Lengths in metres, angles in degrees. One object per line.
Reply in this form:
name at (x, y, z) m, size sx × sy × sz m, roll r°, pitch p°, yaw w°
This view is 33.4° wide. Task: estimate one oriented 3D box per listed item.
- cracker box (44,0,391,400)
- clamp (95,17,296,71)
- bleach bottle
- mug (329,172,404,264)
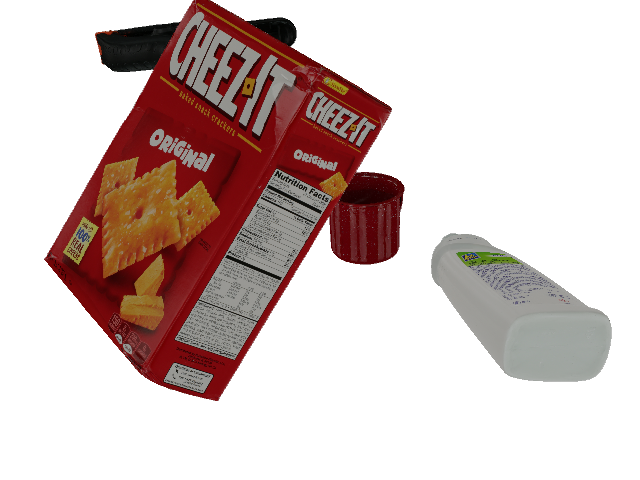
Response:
cracker box at (-0.075, -0.033, 0.685) m, size 0.072 × 0.214 × 0.164 m, roll 24°, pitch 10°, yaw -43°
clamp at (-0.107, -0.158, 0.859) m, size 0.172 × 0.039 × 0.120 m, roll 15°, pitch 25°, yaw 41°
bleach bottle at (0.174, 0.049, 1.017) m, size 0.102 × 0.068 × 0.251 m, roll 2°, pitch 20°, yaw -13°
mug at (0.059, -0.029, 1.255) m, size 0.093 × 0.081 × 0.117 m, roll 17°, pitch 33°, yaw 33°
